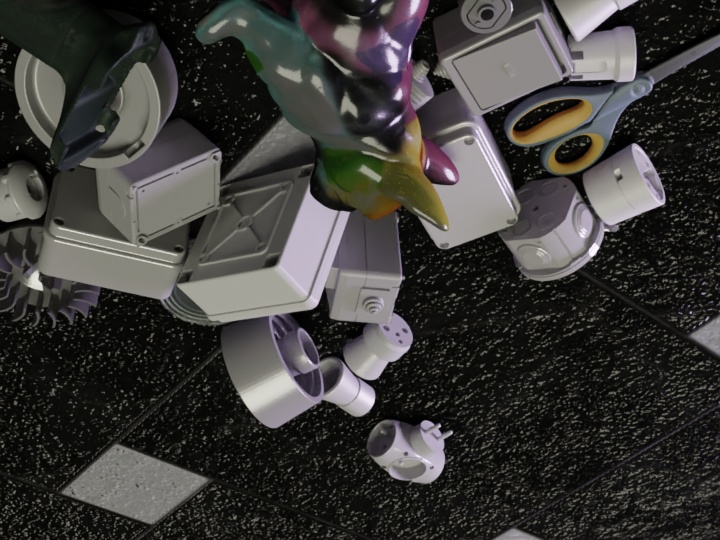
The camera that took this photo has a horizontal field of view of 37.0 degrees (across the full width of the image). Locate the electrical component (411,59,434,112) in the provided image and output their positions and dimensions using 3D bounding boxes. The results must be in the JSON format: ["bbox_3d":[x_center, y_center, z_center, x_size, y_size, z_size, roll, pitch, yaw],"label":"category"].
[{"bbox_3d":[0.021,-0.129,0.810,0.043,0.043,0.081,31,126,-31],"label":"electrical component"}]

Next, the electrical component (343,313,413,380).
[{"bbox_3d":[0.017,0.071,1.020,0.045,0.045,0.055,25,129,-27],"label":"electrical component"}]

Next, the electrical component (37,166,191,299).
[{"bbox_3d":[-0.197,-0.031,0.872,0.113,0.078,0.057,13,137,-18],"label":"electrical component"}]

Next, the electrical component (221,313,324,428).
[{"bbox_3d":[-0.073,0.083,0.984,0.060,0.108,0.108,-26,133,13],"label":"electrical component"}]

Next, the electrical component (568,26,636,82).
[{"bbox_3d":[0.178,-0.158,0.795,0.046,0.040,0.040,-3,137,7],"label":"electrical component"}]

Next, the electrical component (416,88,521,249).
[{"bbox_3d":[0.073,-0.078,0.857,0.078,0.057,0.113,-20,134,16],"label":"electrical component"}]

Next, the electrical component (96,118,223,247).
[{"bbox_3d":[-0.152,-0.073,0.831,0.096,0.061,0.061,-29,144,-32],"label":"electrical component"}]

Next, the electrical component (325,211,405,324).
[{"bbox_3d":[0.000,0.000,0.906,0.061,0.096,0.061,5,136,-9],"label":"electrical component"}]

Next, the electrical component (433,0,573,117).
[{"bbox_3d":[0.097,-0.156,0.774,0.096,0.061,0.061,-23,133,19],"label":"electrical component"}]

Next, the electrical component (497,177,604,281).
[{"bbox_3d":[0.157,-0.035,0.895,0.080,0.080,0.051,-26,127,21],"label":"electrical component"}]

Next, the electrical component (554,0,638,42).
[{"bbox_3d":[0.171,-0.195,0.754,0.065,0.044,0.044,-28,132,17],"label":"electrical component"}]

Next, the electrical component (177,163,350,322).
[{"bbox_3d":[-0.075,-0.020,0.851,0.109,0.108,0.056,-10,138,35],"label":"electrical component"}]

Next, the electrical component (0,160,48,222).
[{"bbox_3d":[-0.286,-0.059,0.861,0.062,0.048,0.048,-12,136,18],"label":"electrical component"}]

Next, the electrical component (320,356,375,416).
[{"bbox_3d":[-0.015,0.119,1.072,0.044,0.044,0.065,-28,136,24],"label":"electrical component"}]

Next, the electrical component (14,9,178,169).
[{"bbox_3d":[-0.183,-0.134,0.770,0.108,0.060,0.108,6,120,11],"label":"electrical component"}]

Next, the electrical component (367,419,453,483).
[{"bbox_3d":[0.062,0.186,1.144,0.077,0.044,0.079,33,125,-32],"label":"electrical component"}]

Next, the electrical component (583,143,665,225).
[{"bbox_3d":[0.215,-0.069,0.881,0.047,0.055,0.055,-28,132,28],"label":"electrical component"}]

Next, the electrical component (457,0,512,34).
[{"bbox_3d":[0.082,-0.192,0.732,0.044,0.065,0.044,-2,137,-2],"label":"electrical component"}]
